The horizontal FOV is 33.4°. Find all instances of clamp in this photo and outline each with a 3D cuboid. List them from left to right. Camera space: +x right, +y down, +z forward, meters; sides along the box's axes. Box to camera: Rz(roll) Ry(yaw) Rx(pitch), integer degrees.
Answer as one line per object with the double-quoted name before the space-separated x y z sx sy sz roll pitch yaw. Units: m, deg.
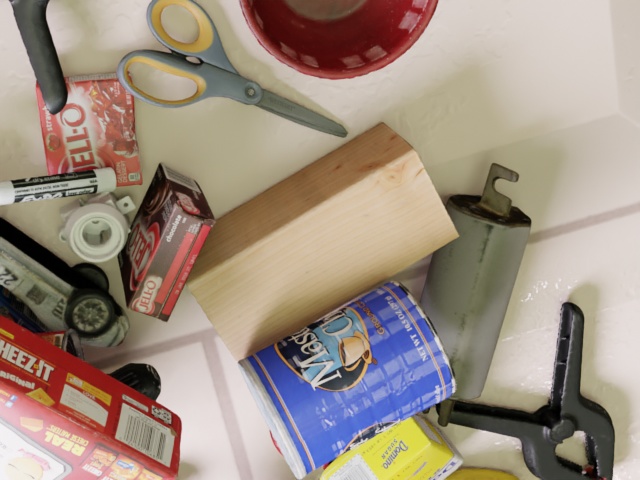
"clamp" -0.238 -0.181 0.770 0.120 0.039 0.171 5 97 -10
"clamp" 0.215 0.178 1.029 0.164 0.036 0.210 -31 115 0

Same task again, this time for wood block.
"wood block" -0.006 0.001 0.876 0.206 0.090 0.090 -31 115 -1

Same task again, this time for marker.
"marker" -0.212 -0.038 0.794 0.120 0.020 0.020 -10 114 -30

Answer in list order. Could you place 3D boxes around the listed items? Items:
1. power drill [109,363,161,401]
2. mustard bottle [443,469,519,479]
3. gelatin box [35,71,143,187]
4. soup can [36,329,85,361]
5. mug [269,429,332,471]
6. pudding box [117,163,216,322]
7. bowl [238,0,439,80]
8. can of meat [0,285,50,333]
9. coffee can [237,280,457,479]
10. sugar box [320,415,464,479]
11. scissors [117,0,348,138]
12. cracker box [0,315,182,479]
"power drill" -0.186 0.196 0.897 0.184 0.057 0.187 -29 133 -1
"mustard bottle" 0.138 0.321 1.053 0.096 0.058 0.192 5 110 -29
"gelatin box" -0.179 -0.083 0.832 0.073 0.030 0.089 -6 112 -11
"soup can" -0.234 0.105 0.803 0.102 0.068 0.068 -5 112 0
"mug" 0.010 0.147 0.923 0.117 0.081 0.093 -30 155 -16
"pudding box" -0.122 0.000 0.833 0.039 0.113 0.090 23 103 -19
"bowl" 0.011 -0.208 0.817 0.162 0.055 0.162 -5 112 -12
"can of meat" -0.266 0.095 0.867 0.102 0.057 0.084 -43 112 5
"coffee can" 0.021 0.108 0.833 0.140 0.103 0.103 -27 115 -9
"sugar box" 0.069 0.201 0.941 0.093 0.048 0.176 -40 155 3
"scissors" -0.062 -0.137 0.846 0.201 0.016 0.096 3 92 -29
"cracker box" -0.225 0.171 0.763 0.164 0.072 0.214 33 117 -21
